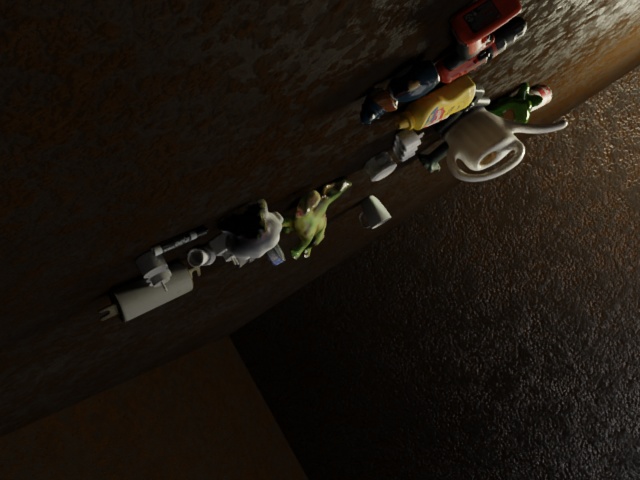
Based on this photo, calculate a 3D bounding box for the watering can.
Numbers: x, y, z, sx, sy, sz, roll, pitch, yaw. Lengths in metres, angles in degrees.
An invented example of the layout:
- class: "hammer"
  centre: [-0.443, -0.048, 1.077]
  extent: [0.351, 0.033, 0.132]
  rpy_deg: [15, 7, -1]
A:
- class: "watering can"
  centre: [0.491, -0.295, 1.443]
  extent: [0.349, 0.228, 0.102]
  rpy_deg: [-31, 153, -7]

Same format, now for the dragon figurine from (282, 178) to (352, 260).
- class: "dragon figurine"
  centre: [0.004, -0.071, 1.415]
  extent: [0.240, 0.123, 0.411]
  rpy_deg: [-43, 170, 17]

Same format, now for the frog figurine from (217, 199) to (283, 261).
- class: "frog figurine"
  centre: [-0.142, -0.010, 1.157]
  extent: [0.138, 0.124, 0.157]
  rpy_deg: [-49, 162, -11]
